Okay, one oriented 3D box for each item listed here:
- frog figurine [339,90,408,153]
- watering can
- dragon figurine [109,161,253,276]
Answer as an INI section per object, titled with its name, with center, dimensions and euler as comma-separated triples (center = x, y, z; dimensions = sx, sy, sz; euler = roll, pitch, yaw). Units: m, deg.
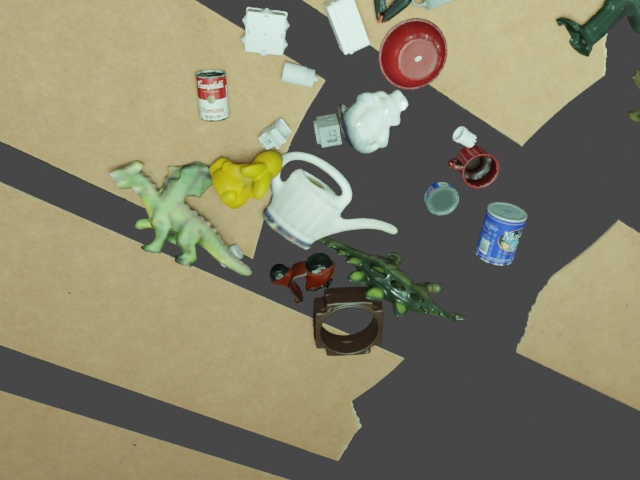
[frog figurine]
center = 0.130, -0.279, 1.199
dimensions = 0.159, 0.124, 0.136
euler = -16, 101, 18
[watering can]
center = 0.004, -0.065, 1.295
dimensions = 0.347, 0.105, 0.221
euler = 39, 109, -3
[dragon figurine]
center = -0.324, -0.074, 1.287
dimensions = 0.409, 0.124, 0.240
euler = 20, 107, -15
